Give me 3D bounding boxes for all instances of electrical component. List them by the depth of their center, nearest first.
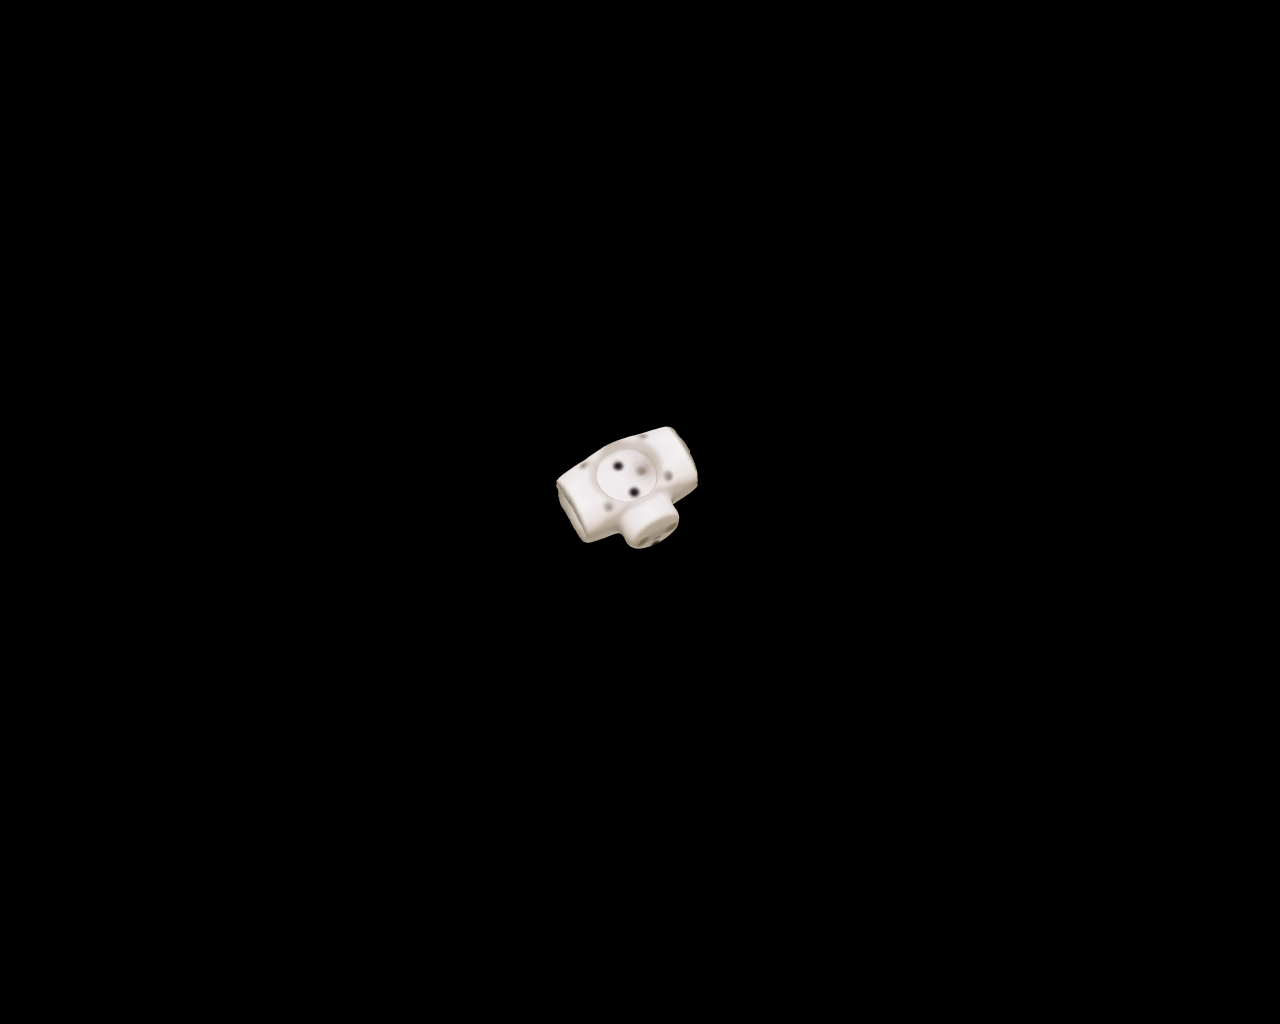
[{"bbox_3d":[0.001,-0.003,0.650,0.077,0.079,0.044,-26,-20,-11],"label":"electrical component"}]
